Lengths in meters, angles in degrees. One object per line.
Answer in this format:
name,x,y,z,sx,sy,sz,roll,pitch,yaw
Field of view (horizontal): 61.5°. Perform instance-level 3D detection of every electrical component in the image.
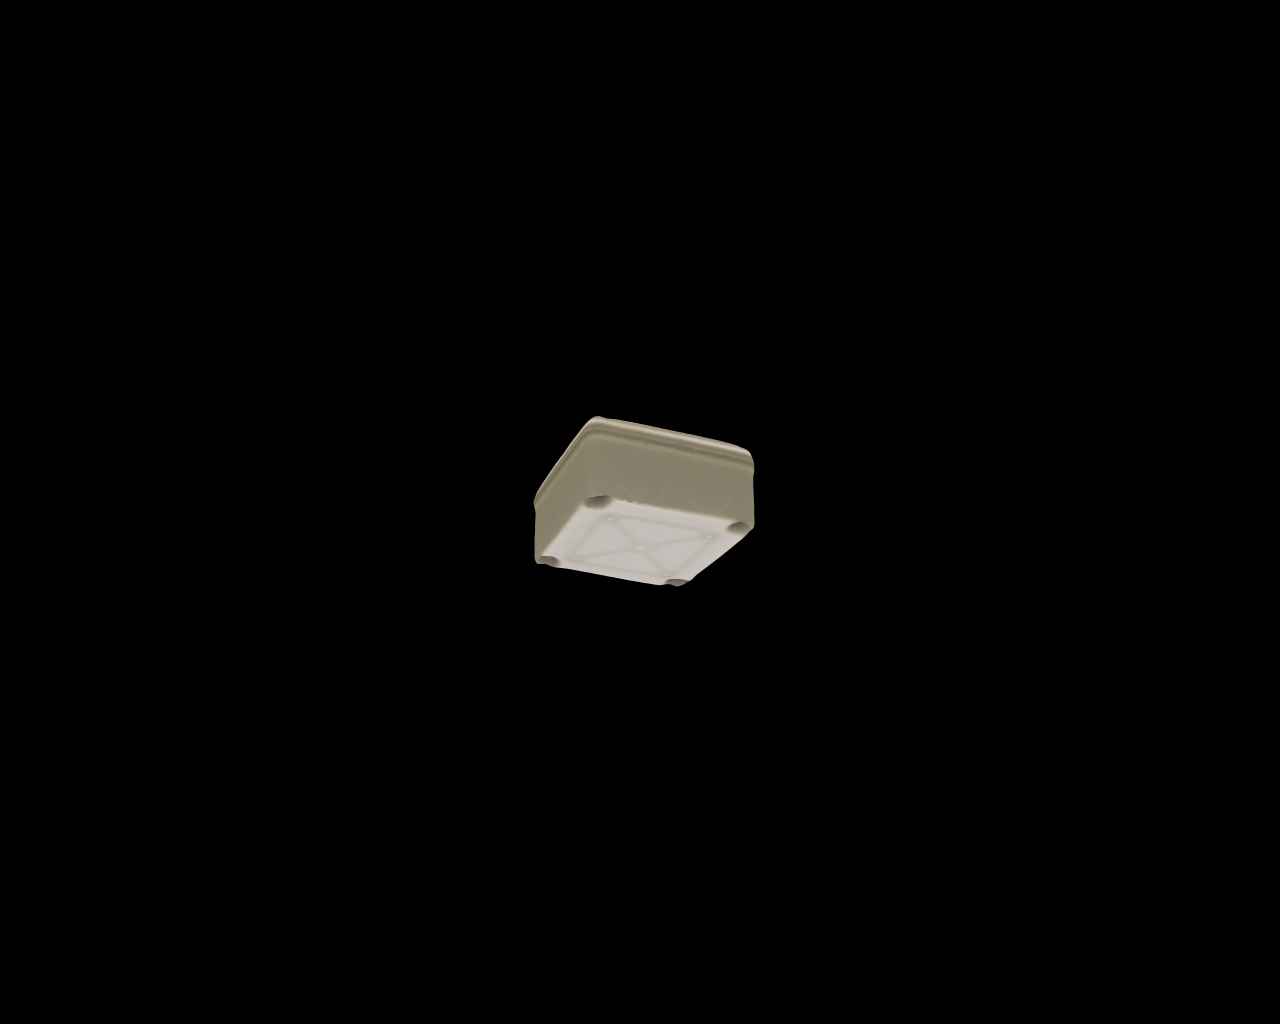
electrical component,0.001,-0.003,0.650,0.109,0.056,0.108,11,-29,-21
